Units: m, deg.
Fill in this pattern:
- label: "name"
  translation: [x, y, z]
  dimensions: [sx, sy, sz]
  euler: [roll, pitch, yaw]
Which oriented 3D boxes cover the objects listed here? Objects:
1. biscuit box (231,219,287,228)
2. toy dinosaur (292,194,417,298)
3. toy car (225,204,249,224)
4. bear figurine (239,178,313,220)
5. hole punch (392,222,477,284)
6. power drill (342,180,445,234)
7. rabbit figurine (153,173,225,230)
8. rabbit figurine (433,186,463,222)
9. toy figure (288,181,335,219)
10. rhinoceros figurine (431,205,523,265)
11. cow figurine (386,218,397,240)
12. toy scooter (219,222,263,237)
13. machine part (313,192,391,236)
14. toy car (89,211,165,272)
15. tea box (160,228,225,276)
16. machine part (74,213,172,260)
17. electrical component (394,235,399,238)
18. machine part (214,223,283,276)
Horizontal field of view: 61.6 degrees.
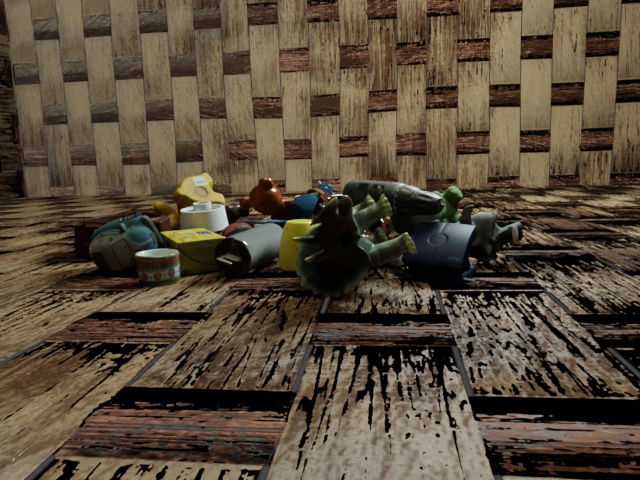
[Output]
- label: "biscuit box"
  translation: [-0.114, -0.017, 1.300]
  dimensions: [0.203, 0.062, 0.059]
  euler: [3, 9, 24]
- label: "toy dinosaur"
  translation: [0.039, 0.012, 0.936]
  dimensions: [0.192, 0.131, 0.405]
  euler: [-25, -2, -5]
- label: "toy car"
  translation: [-0.258, -0.043, 1.400]
  dimensions: [0.089, 0.053, 0.202]
  euler: [-17, -9, -38]
- label: "bear figurine"
  translation: [-0.103, -0.088, 1.375]
  dimensions: [0.195, 0.120, 0.132]
  euler: [34, 20, -22]
- label: "hole punch"
  translation: [0.208, 0.023, 0.930]
  dimensions: [0.142, 0.092, 0.116]
  euler: [7, 16, 27]
- label: "power drill"
  translation: [0.174, -0.060, 1.097]
  dimensions: [0.232, 0.086, 0.207]
  euler: [13, -1, 34]
- label: "rabbit figurine"
  translation: [-0.352, -0.074, 1.431]
  dimensions: [0.162, 0.122, 0.173]
  euler: [-29, -14, -43]
- label: "rabbit figurine"
  translation: [0.285, -0.073, 1.389]
  dimensions: [0.159, 0.121, 0.170]
  euler: [-4, 4, 33]
- label: "toy figure"
  translation: [-0.019, -0.097, 1.320]
  dimensions: [0.058, 0.064, 0.154]
  euler: [-23, 10, 41]
- label: "rhinoceros figurine"
  translation: [0.290, -0.004, 1.022]
  dimensions: [0.190, 0.112, 0.073]
  euler: [-15, -18, -5]
- label: "cow figurine"
  translation: [0.169, -0.049, 1.387]
  dimensions: [0.127, 0.085, 0.195]
  euler: [-13, 10, -24]
- label: "toy scooter"
  translation: [-0.161, -0.006, 1.208]
  dimensions: [0.184, 0.075, 0.135]
  euler: [-6, 10, -42]
- label: "machine part"
  translation: [0.068, -0.039, 1.201]
  dimensions: [0.179, 0.056, 0.179]
  euler: [20, 30, -12]
- label: "toy car"
  translation: [-0.397, 0.014, 1.058]
  dimensions: [0.162, 0.109, 0.103]
  euler: [-7, 24, 24]
- label: "tea box"
  translation: [-0.258, 0.020, 1.084]
  dimensions: [0.098, 0.068, 0.170]
  euler: [-8, 10, -27]
- label: "machine part"
  translation: [-0.463, -0.014, 1.279]
  dimensions: [0.201, 0.087, 0.201]
  euler: [-2, 10, -6]
- label: "electrical component"
  translation: [0.136, 0.014, 1.116]
  dimensions: [0.102, 0.045, 0.078]
  euler: [-8, 13, -34]
- label: "machine part"
  translation: [-0.131, 0.016, 1.049]
  dimensions: [0.079, 0.079, 0.243]
  euler: [2, 12, 22]
